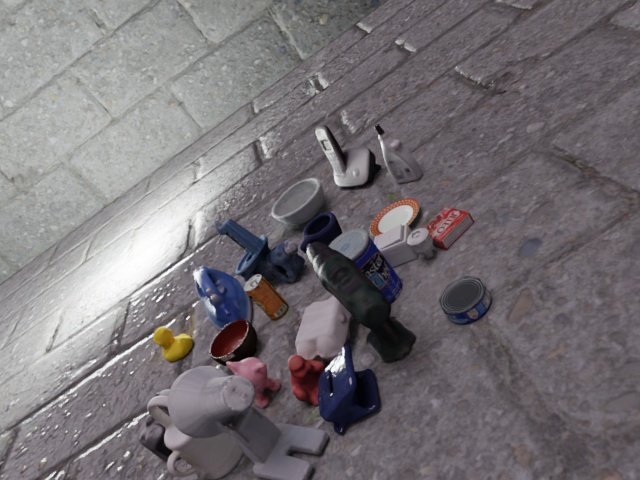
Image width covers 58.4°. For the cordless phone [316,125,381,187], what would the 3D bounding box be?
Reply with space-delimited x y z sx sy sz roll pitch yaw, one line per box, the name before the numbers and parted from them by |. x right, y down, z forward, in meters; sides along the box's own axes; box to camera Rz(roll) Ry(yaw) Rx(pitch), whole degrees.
cordless phone | 0.068 -0.236 1.569 0.147 0.185 0.094 0 46 50

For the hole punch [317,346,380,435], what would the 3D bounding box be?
hole punch | 0.036 0.252 0.970 0.101 0.091 0.108 -32 28 13

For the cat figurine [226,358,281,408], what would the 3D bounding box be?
cat figurine | -0.140 0.267 1.128 0.127 0.118 0.067 5 50 53

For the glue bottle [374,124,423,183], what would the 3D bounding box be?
glue bottle | 0.183 -0.217 1.414 0.077 0.173 0.037 -6 41 45

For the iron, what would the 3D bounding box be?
iron | -0.255 0.140 1.432 0.119 0.142 0.257 -42 28 -6

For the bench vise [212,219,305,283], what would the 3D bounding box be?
bench vise | -0.151 0.013 1.414 0.207 0.220 0.121 -25 30 23

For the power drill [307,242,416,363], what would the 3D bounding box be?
power drill | 0.073 0.112 1.010 0.075 0.209 0.229 -41 28 -5

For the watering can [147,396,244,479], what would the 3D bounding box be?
watering can | -0.233 0.338 1.049 0.100 0.194 0.172 -29 29 17

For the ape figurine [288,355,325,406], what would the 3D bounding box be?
ape figurine | -0.027 0.248 1.051 0.078 0.092 0.076 -39 28 -2

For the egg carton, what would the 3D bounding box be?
egg carton | 0.013 0.179 1.132 0.107 0.069 0.150 -22 32 29

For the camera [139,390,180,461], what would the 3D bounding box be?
camera | -0.286 0.365 1.173 0.136 0.101 0.143 -14 36 39

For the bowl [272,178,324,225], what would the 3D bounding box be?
bowl | -0.049 -0.096 1.616 0.167 0.075 0.167 -29 29 18

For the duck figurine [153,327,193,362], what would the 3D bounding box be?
duck figurine | -0.384 0.258 1.467 0.104 0.086 0.077 -14 36 39

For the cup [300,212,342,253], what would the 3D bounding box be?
cup | 0.013 0.005 1.367 0.118 0.095 0.091 -49 30 -20

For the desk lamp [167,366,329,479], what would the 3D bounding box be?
desk lamp | -0.129 0.299 0.961 0.202 0.214 0.118 -10 39 43
